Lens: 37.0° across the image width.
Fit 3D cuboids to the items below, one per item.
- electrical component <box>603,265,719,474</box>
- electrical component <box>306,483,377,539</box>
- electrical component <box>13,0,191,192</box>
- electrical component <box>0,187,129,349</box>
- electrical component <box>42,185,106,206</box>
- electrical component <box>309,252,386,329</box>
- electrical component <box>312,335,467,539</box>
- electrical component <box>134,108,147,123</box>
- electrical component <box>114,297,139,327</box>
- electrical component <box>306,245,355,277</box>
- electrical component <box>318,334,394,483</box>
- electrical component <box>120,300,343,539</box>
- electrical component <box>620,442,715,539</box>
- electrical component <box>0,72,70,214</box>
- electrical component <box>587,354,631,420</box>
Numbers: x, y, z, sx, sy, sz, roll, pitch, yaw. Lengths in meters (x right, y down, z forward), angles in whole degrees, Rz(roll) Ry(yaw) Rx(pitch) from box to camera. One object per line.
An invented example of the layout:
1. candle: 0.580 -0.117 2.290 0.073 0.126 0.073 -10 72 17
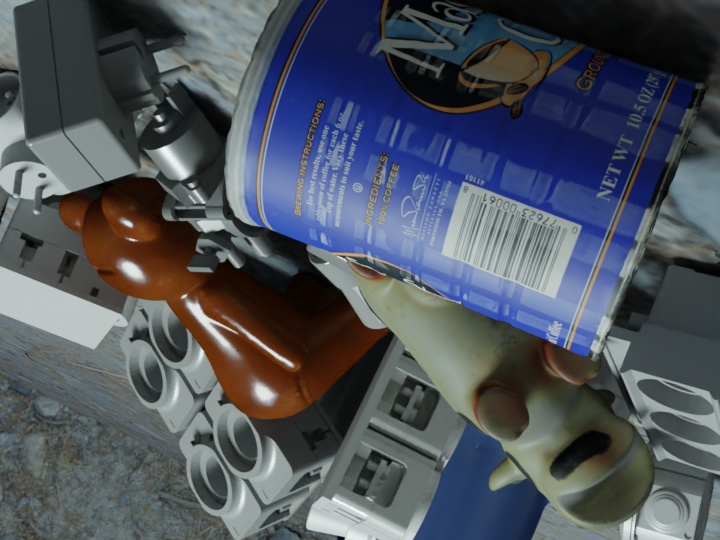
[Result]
1. electrical component: 0.169 0.052 0.529 0.079 0.063 0.121 15 159 30
2. electrical component: -0.008 0.193 0.844 0.055 0.045 0.045 21 162 11
3. electrical component: -0.118 -0.092 0.516 0.076 0.083 0.047 -17 153 5
4. electrical component: -0.253 -0.018 0.747 0.186 0.060 0.105 24 155 -16
5. electrical component: -0.208 -0.040 0.817 0.077 0.043 0.079 32 161 -19
6. electrical component: 0.000 0.000 0.652 0.044 0.044 0.065 5 147 49
7. electrical component: 0.033 0.094 0.690 0.062 0.150 0.089 27 163 1
8. electrical component: -0.145 -0.083 0.582 0.048 0.062 0.048 23 162 8
9. electrical component: -0.235 -0.003 0.928 0.108 0.060 0.108 23 162 8
10. electrical component: -0.020 -0.028 0.599 0.078 0.040 0.040 29 162 -7
11. electrical component: 0.009 0.122 0.873 0.060 0.105 0.186 29 162 -10
12. electrical component: -0.103 0.093 0.802 0.186 0.060 0.105 54 133 21
13. electrical component: 0.216 0.164 0.754 0.051 0.080 0.080 11 158 25
14. electrical component: -0.208 -0.072 0.679 0.044 0.079 0.077 -19 144 18
15. electrical component: 0.132 0.079 0.658 0.062 0.061 0.096 20 161 19
